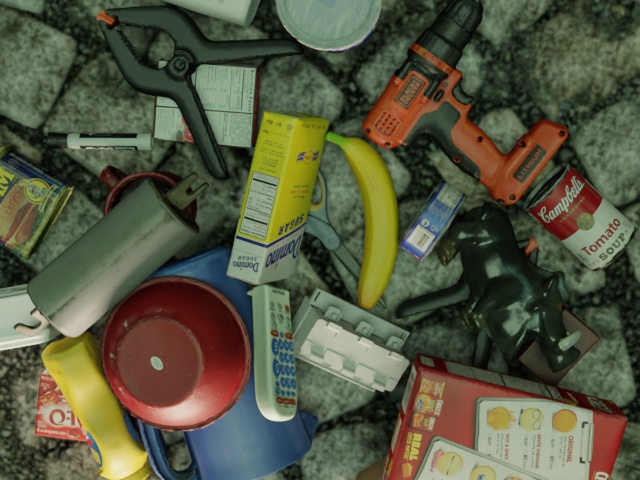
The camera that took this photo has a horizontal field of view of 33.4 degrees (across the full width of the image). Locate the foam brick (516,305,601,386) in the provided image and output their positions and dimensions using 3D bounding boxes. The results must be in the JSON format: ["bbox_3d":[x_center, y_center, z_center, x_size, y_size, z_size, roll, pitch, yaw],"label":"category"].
[{"bbox_3d":[0.256,0.113,1.162,0.053,0.051,0.078,42,99,-2],"label":"foam brick"}]

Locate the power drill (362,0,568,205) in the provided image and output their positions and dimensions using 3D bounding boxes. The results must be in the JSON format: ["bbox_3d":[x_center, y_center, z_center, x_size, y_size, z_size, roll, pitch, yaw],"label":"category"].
[{"bbox_3d":[0.165,-0.140,1.126,0.187,0.057,0.184,36,102,0],"label":"power drill"}]

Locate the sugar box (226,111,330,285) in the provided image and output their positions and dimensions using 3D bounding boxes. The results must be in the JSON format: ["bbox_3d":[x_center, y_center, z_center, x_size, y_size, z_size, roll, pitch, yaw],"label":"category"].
[{"bbox_3d":[-0.042,-0.045,1.113,0.048,0.093,0.176,15,100,21],"label":"sugar box"}]

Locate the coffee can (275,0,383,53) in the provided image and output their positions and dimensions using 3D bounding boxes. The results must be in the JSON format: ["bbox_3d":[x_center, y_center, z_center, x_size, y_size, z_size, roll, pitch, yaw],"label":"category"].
[{"bbox_3d":[0.012,-0.241,1.075,0.103,0.140,0.103,0,99,3],"label":"coffee can"}]

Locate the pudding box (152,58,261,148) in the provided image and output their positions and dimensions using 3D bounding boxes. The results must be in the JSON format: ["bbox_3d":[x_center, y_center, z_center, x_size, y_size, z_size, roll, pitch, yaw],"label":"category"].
[{"bbox_3d":[-0.122,-0.147,1.150,0.113,0.039,0.090,5,98,1],"label":"pudding box"}]

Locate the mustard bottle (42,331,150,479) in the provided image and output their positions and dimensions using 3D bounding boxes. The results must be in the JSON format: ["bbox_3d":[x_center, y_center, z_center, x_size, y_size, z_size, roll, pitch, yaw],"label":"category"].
[{"bbox_3d":[-0.233,0.194,1.149,0.058,0.096,0.191,-27,100,-16],"label":"mustard bottle"}]

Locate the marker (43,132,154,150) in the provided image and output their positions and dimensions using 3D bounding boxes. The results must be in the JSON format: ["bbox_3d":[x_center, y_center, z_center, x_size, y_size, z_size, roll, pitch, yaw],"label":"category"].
[{"bbox_3d":[-0.244,-0.109,1.172,0.121,0.020,0.020,1,99,3],"label":"marker"}]

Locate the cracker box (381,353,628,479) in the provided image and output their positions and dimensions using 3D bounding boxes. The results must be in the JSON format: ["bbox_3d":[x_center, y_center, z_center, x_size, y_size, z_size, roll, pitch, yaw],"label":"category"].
[{"bbox_3d":[0.179,0.220,1.082,0.213,0.072,0.164,14,100,-1],"label":"cracker box"}]

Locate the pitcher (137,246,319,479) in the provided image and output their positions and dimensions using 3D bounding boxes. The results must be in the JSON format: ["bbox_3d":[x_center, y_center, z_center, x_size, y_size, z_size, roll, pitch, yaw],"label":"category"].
[{"bbox_3d":[-0.116,0.138,1.146,0.145,0.149,0.243,-17,94,26],"label":"pitcher"}]

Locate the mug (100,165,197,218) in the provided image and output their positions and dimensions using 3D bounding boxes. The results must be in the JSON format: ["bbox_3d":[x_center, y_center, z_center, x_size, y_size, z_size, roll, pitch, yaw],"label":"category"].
[{"bbox_3d":[-0.187,-0.038,1.148,0.117,0.081,0.093,38,99,-3],"label":"mug"}]

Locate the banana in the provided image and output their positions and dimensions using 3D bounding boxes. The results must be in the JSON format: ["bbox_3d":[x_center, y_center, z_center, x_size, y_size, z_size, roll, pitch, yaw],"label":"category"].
[{"bbox_3d":[0.053,-0.027,1.152,0.069,0.037,0.198,-15,99,-16],"label":"banana"}]

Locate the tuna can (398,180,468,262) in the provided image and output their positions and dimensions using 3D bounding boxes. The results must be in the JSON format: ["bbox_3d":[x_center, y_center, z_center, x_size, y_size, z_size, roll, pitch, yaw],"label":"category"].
[{"bbox_3d":[0.119,-0.021,1.130,0.034,0.086,0.086,34,99,3],"label":"tuna can"}]

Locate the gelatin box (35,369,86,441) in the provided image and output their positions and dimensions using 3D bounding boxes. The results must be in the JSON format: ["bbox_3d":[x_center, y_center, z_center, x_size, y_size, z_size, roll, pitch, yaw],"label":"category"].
[{"bbox_3d":[-0.276,0.189,1.214,0.089,0.030,0.073,8,99,2],"label":"gelatin box"}]

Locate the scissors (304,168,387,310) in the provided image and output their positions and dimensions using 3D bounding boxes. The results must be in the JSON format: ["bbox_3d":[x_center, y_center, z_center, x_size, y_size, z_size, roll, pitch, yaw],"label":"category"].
[{"bbox_3d":[-0.008,0.001,1.177,0.096,0.016,0.202,-22,96,8],"label":"scissors"}]

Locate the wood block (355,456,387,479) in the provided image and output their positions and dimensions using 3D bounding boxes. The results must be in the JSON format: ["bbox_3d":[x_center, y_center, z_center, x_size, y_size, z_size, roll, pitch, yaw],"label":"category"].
[{"bbox_3d":[0.147,0.253,1.170,0.206,0.090,0.091,-36,95,7],"label":"wood block"}]

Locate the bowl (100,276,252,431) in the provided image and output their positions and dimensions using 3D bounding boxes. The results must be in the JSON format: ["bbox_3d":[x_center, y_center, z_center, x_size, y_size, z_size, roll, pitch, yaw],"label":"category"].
[{"bbox_3d":[-0.153,0.118,1.067,0.162,0.055,0.162,1,94,10],"label":"bowl"}]

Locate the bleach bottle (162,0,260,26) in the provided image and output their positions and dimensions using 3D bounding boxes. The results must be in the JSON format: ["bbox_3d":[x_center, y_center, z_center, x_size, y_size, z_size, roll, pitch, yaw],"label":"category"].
[{"bbox_3d":[-0.178,-0.310,1.116,0.251,0.068,0.102,21,98,2],"label":"bleach bottle"}]

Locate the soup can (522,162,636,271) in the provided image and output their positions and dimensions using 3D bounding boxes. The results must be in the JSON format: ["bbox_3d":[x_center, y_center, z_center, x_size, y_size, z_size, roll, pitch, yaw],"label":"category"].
[{"bbox_3d":[0.275,-0.024,1.131,0.102,0.068,0.068,42,99,-4],"label":"soup can"}]

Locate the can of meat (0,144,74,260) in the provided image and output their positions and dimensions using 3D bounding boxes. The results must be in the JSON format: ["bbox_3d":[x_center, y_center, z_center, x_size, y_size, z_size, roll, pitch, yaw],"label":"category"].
[{"bbox_3d":[-0.331,-0.040,1.169,0.084,0.057,0.102,31,100,-5],"label":"can of meat"}]

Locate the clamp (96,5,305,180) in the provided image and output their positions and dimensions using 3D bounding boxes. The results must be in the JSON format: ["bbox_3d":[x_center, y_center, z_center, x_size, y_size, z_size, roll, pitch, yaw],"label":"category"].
[{"bbox_3d":[-0.142,-0.170,1.108,0.210,0.036,0.164,25,95,2],"label":"clamp"}]

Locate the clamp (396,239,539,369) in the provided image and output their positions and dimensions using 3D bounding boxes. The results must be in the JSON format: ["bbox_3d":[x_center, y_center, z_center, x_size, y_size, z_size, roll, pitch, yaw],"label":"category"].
[{"bbox_3d":[0.182,0.072,1.164,0.171,0.039,0.120,-39,92,10],"label":"clamp"}]
